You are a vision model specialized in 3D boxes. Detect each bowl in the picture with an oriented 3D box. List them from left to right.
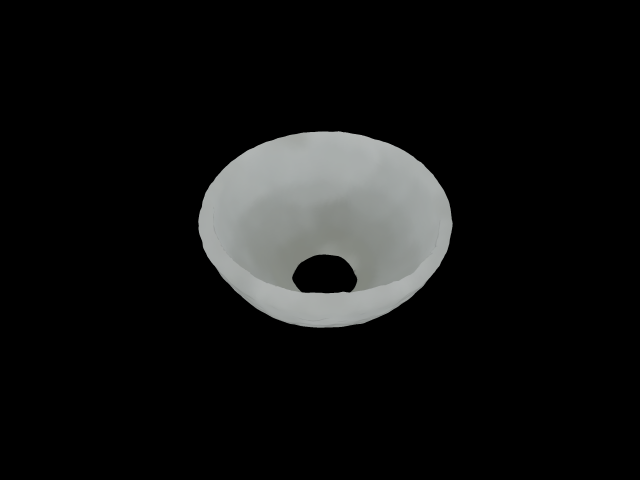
[{"bbox_3d":[0.004,0.001,0.400,0.167,0.075,0.167,0,47,0],"label":"bowl"}]
